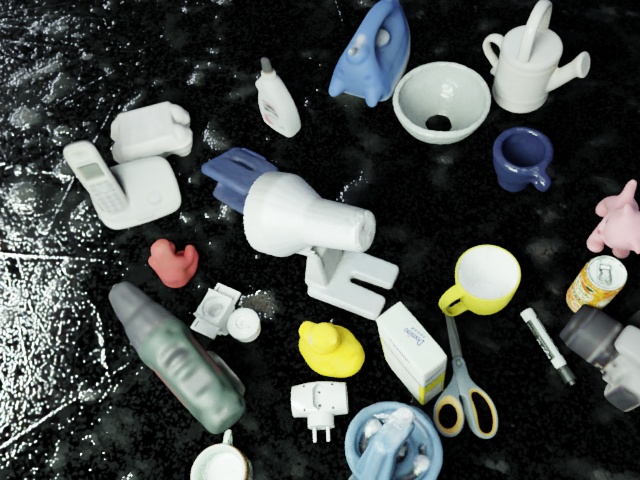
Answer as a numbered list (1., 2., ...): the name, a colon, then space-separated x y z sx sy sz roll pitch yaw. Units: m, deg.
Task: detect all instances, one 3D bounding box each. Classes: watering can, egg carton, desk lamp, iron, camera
1. watering can: 0.363 -0.315 0.968 0.172 0.194 0.101 8 64 11
2. egg carton: -0.311 -0.194 1.060 0.150 0.069 0.107 -16 62 -1
3. desk lamp: 0.008 0.003 0.836 0.202 0.214 0.118 19 67 16
4. iron: 0.106 -0.379 1.064 0.118 0.141 0.258 19 67 16
5. camera: 0.414 0.135 0.780 0.136 0.101 0.143 38 73 23

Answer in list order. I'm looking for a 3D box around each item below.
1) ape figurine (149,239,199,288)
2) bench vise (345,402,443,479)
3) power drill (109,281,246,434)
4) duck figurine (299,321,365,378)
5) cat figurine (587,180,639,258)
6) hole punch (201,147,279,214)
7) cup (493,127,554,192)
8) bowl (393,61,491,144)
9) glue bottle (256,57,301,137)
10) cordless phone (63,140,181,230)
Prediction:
1. ape figurine: -0.242 0.030 0.922 0.077 0.092 0.076 3 63 9
2. bench vise: 0.077 0.281 0.679 0.121 0.220 0.207 15 66 15
3. power drill: -0.179 0.170 0.775 0.076 0.209 0.229 -43 65 -14
4. duck figurine: 0.014 0.151 0.830 0.104 0.086 0.077 25 68 19
5. cat figurine: 0.451 -0.030 0.852 0.067 0.118 0.128 17 66 15
6. hole punch: -0.134 -0.113 0.984 0.108 0.091 0.101 29 70 20
7. cup: 0.327 -0.111 0.922 0.092 0.095 0.117 -24 62 -5
8. bowl: 0.212 -0.228 1.010 0.167 0.075 0.167 -3 62 6
9. glue bottle: -0.081 -0.256 1.005 0.078 0.173 0.037 32 71 21
10. cordless phone: -0.324 -0.106 0.951 0.147 0.185 0.094 -20 62 -3
